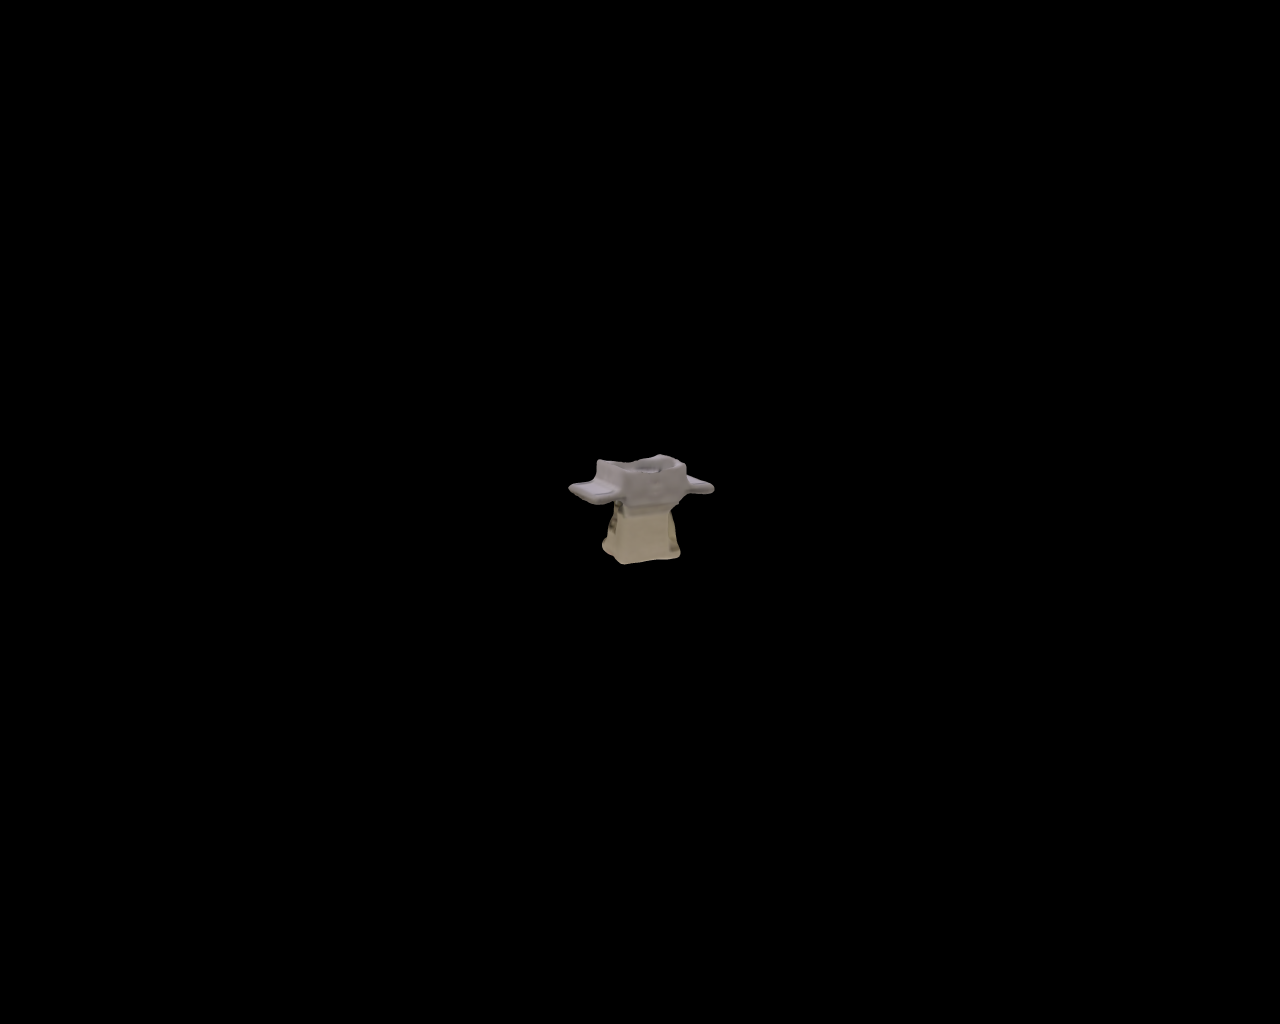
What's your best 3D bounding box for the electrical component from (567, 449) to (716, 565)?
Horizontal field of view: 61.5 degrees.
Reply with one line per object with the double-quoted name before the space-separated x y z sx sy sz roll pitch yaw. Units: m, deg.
"electrical component" 0.001 -0.003 0.650 0.081 0.063 0.042 -6 16 -22
